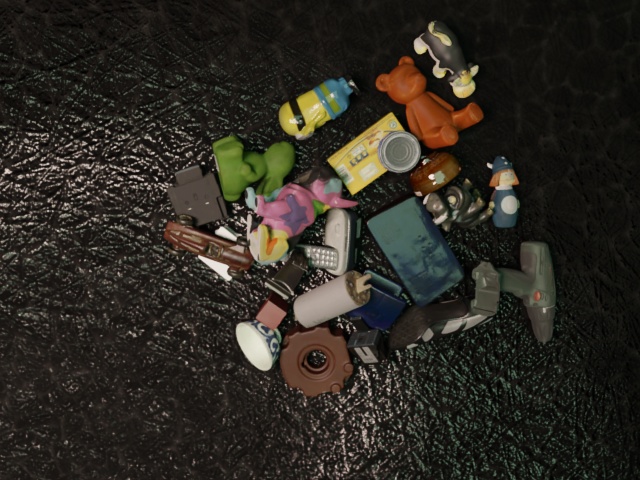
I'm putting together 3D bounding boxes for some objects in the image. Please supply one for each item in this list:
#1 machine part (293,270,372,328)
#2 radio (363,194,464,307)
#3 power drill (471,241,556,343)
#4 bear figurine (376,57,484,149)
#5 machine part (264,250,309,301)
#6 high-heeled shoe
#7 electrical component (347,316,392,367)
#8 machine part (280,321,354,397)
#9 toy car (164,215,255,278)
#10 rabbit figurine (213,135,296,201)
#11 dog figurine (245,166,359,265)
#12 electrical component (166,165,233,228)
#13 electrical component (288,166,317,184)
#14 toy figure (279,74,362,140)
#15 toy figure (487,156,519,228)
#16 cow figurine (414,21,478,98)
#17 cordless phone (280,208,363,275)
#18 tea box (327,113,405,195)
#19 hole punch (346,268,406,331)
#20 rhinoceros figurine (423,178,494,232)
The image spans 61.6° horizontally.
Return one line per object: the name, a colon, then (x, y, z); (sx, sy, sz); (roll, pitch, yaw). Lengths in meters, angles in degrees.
machine part: (0.023, 0.129, 1.157); (0.243, 0.079, 0.079); (-30, 99, 39)
radio: (0.208, 0.018, 1.181); (0.131, 0.073, 0.229); (-33, 99, 5)
power drill: (0.428, 0.119, 1.157); (0.207, 0.086, 0.231); (-1, 93, -22)
bear figurine: (0.219, -0.289, 1.105); (0.120, 0.132, 0.195); (-38, 102, -20)
machine part: (-0.072, 0.079, 1.189); (0.084, 0.039, 0.139); (42, 131, -1)
high-heeled shoe: (0.277, 0.197, 1.226); (0.249, 0.086, 0.145); (-38, 132, 26)
electrical component: (0.103, 0.227, 1.200); (0.075, 0.048, 0.119); (-10, 125, 33)
machine part: (-0.008, 0.273, 1.236); (0.179, 0.056, 0.179); (0, 99, 3)
toy car: (-0.236, 0.014, 1.146); (0.202, 0.053, 0.089); (21, 109, -4)
rabbit figurine: (-0.129, -0.150, 1.142); (0.170, 0.121, 0.159); (-14, 103, -12)
dog figurine: (-0.035, -0.051, 1.099); (0.219, 0.109, 0.191); (-6, 104, -19)
electrical component: (-0.267, -0.094, 1.180); (0.115, 0.058, 0.134); (-20, 99, 2)
electrical component: (-0.014, -0.117, 1.169); (0.102, 0.045, 0.078); (-33, 111, 1)
toy figure: (-0.002, -0.284, 1.132); (0.180, 0.082, 0.089); (-36, 86, 11)
toy figure: (0.401, -0.106, 1.165); (0.064, 0.058, 0.154); (-10, 100, -36)
cow figurine: (0.271, -0.370, 1.102); (0.068, 0.098, 0.167); (-40, 96, 1)
cordless phone: (-0.003, -0.004, 1.185); (0.184, 0.089, 0.146); (6, 100, 19)
tea box: (0.109, -0.184, 1.150); (0.170, 0.068, 0.098); (-34, 99, 5)
hole punch: (0.122, 0.141, 1.196); (0.142, 0.092, 0.115); (26, 103, -6)
rhinoceros figurine: (0.285, -0.068, 1.119); (0.112, 0.190, 0.073); (-38, 62, 26)
